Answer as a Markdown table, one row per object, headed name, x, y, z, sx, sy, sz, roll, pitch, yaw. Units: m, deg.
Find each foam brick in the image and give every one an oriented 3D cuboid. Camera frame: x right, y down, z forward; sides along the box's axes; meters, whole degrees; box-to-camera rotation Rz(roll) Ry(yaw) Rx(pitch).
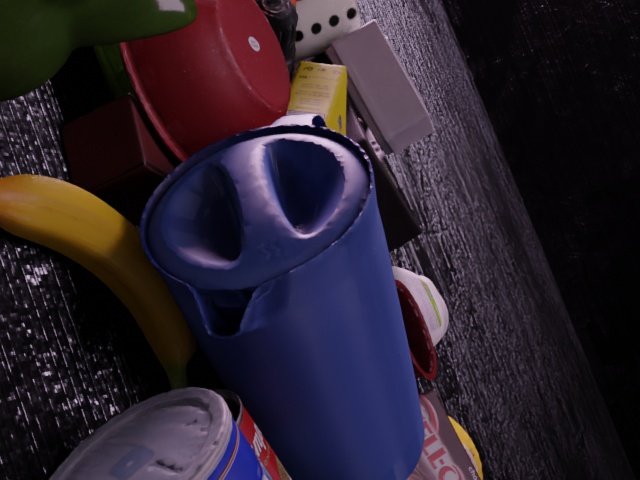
| name | x | y | z | sx | sy | sz | roll | pitch | yaw |
| --- | --- | --- | --- | --- | --- | --- | --- | --- | --- |
| foam brick | -0.117 | -0.049 | 0.674 | 0.078 | 0.053 | 0.051 | 30 | 40 | -65 |

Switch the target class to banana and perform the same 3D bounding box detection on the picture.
| name | x | y | z | sx | sy | sz | roll | pitch | yaw |
| --- | --- | --- | --- | --- | --- | --- | --- | --- | --- |
| banana | -0.120 | 0.015 | 0.609 | 0.197 | 0.037 | 0.069 | 53 | 20 | -39 |

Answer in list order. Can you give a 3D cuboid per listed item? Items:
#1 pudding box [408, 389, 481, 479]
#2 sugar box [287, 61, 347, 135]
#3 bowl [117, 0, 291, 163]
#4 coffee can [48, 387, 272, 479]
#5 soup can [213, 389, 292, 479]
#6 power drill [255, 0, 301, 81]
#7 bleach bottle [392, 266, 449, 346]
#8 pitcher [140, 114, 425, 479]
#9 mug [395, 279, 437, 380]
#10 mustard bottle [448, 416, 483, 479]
| name | x | y | z | sx | sy | sz | roll | pitch | yaw |
| --- | --- | --- | --- | --- | --- | --- | --- | --- | --- |
| pudding box | 0.082 | 0.192 | 0.899 | 0.089 | 0.039 | 0.113 | -16 | 74 | -37 |
| sugar box | -0.015 | -0.046 | 0.803 | 0.093 | 0.048 | 0.176 | 88 | 11 | -46 |
| bowl | -0.065 | -0.117 | 0.704 | 0.162 | 0.055 | 0.162 | 50 | 29 | -40 |
| coffee can | -0.056 | 0.157 | 0.512 | 0.140 | 0.103 | 0.102 | 60 | 19 | -22 |
| soup can | -0.050 | 0.145 | 0.604 | 0.102 | 0.069 | 0.068 | 60 | 19 | -24 |
| power drill | -0.038 | -0.190 | 0.879 | 0.185 | 0.057 | 0.187 | 116 | -11 | -62 |
| bleach bottle | 0.096 | 0.083 | 1.132 | 0.250 | 0.068 | 0.102 | 17 | 54 | -71 |
| pitcher | -0.005 | 0.051 | 0.665 | 0.145 | 0.149 | 0.243 | 41 | -22 | 44 |
| mug | 0.046 | 0.083 | 0.945 | 0.093 | 0.082 | 0.117 | 51 | 24 | -41 |
| mustard bottle | 0.112 | 0.242 | 0.981 | 0.096 | 0.058 | 0.191 | 63 | 18 | -12 |
